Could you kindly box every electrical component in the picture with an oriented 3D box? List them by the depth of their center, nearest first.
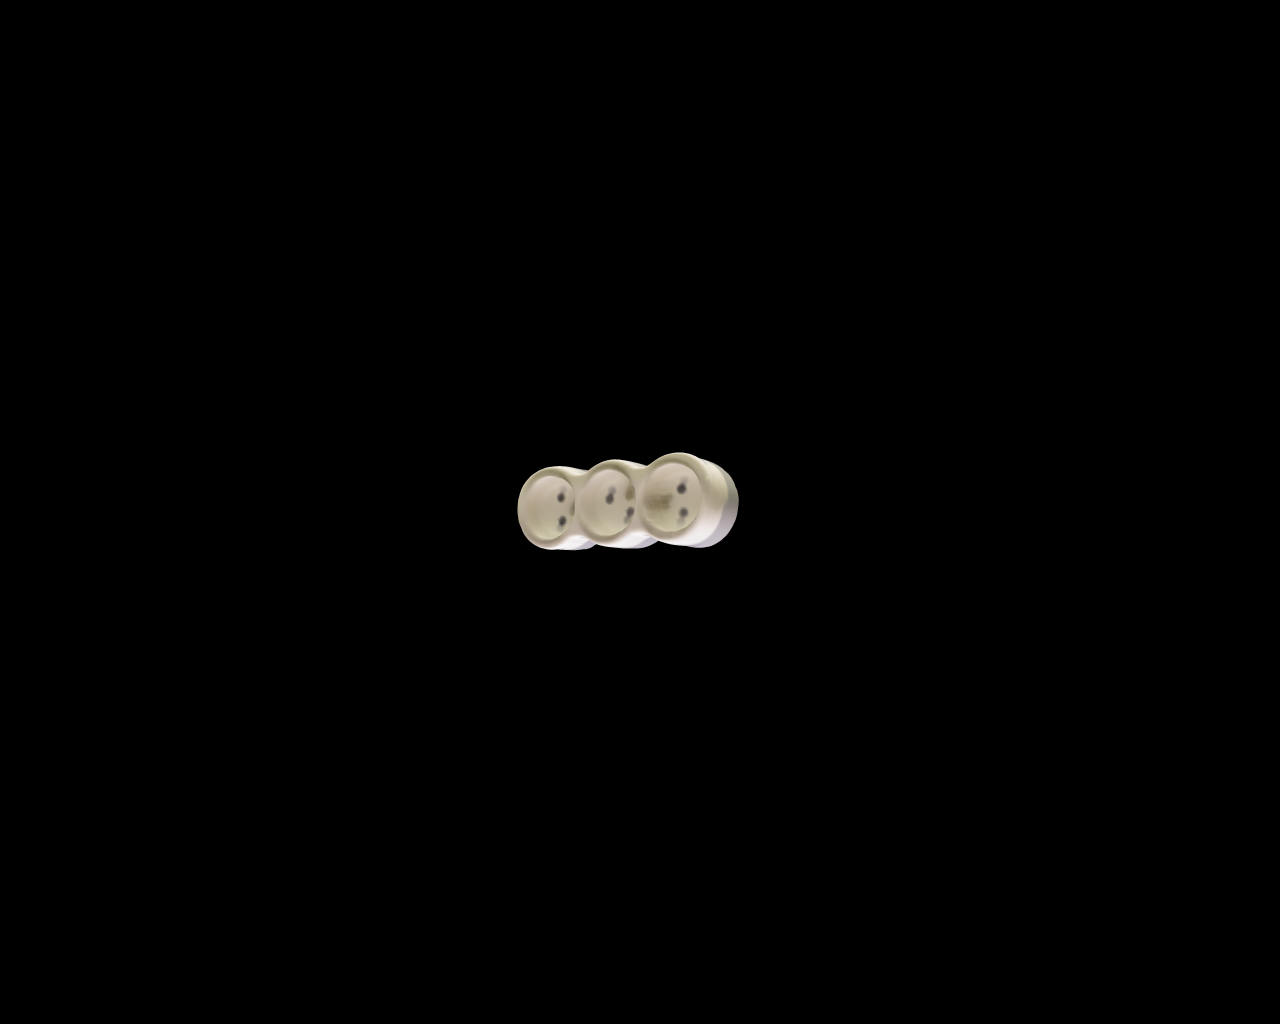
[{"bbox_3d":[0.001,-0.003,0.650,0.138,0.052,0.074,-3,-6,33],"label":"electrical component"}]
